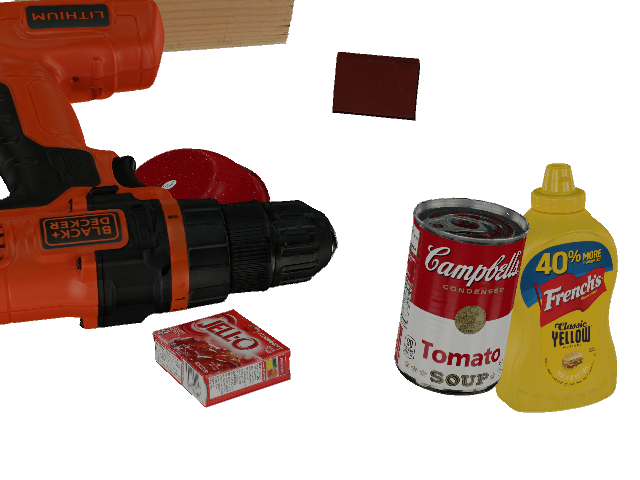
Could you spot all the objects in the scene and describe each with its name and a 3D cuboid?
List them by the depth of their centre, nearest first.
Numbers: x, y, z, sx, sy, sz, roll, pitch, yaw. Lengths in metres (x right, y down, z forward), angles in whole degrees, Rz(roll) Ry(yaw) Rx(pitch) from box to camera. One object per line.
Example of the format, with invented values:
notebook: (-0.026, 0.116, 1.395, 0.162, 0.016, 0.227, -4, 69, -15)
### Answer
power drill: (-0.099, -0.043, 0.524, 0.184, 0.188, 0.057, -5, -41, -17)
soup can: (0.083, 0.033, 0.643, 0.068, 0.102, 0.068, 5, 22, -2)
gelatin box: (-0.076, 0.086, 0.809, 0.073, 0.030, 0.089, -14, 25, -30)
mustard bottle: (0.185, 0.035, 0.834, 0.096, 0.192, 0.058, -7, 15, -14)
wood block: (-0.129, -0.210, 0.854, 0.205, 0.091, 0.090, -10, 41, -29)
foam brick: (0.051, -0.142, 0.978, 0.078, 0.051, 0.053, 6, 16, 3)
bowl: (-0.131, -0.035, 0.992, 0.162, 0.162, 0.055, 0, -41, 21)
